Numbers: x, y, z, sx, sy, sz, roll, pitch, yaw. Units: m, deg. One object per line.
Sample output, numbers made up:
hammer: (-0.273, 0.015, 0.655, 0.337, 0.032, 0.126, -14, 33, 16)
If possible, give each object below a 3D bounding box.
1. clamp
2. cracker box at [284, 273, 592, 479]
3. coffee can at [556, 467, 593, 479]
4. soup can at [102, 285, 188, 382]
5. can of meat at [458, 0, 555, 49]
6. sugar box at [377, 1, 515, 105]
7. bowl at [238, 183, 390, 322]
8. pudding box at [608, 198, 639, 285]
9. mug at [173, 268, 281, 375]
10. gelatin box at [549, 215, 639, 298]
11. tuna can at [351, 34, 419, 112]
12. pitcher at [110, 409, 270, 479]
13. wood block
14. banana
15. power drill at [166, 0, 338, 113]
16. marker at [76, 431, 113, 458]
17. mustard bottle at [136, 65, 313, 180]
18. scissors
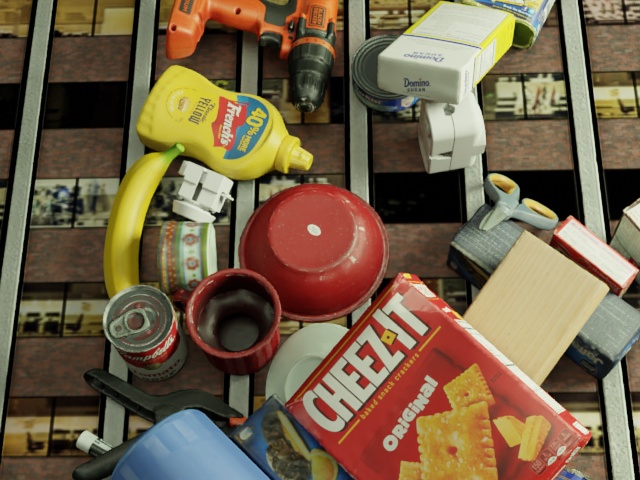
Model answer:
clamp: (-0.158, 0.174, 1.046, 0.171, 0.039, 0.120, -4, 60, -12)
cracker box: (0.100, 0.158, 0.931, 0.214, 0.072, 0.164, 42, 97, 18)
coffee can: (0.208, 0.288, 0.947, 0.103, 0.103, 0.140, 40, 73, 18)
soup can: (-0.170, 0.094, 1.051, 0.068, 0.102, 0.068, -1, 66, 2)
can of meat: (0.217, -0.277, 1.225, 0.102, 0.057, 0.084, 24, 71, 13)
sugar box: (0.137, -0.202, 1.139, 0.093, 0.048, 0.176, 15, 38, 23)
bowl: (-0.007, 0.001, 1.112, 0.162, 0.055, 0.162, -1, 66, 2)
pudding box: (0.343, 0.021, 1.067, 0.039, 0.090, 0.113, -32, 68, -11)
mug: (-0.093, 0.082, 1.065, 0.117, 0.081, 0.093, 20, 68, 11)
gelatin box: (0.271, 0.026, 1.077, 0.089, 0.073, 0.030, 41, 74, 18)
tuna can: (0.078, -0.187, 1.203, 0.086, 0.034, 0.086, -1, 66, 2)
pitcher: (-0.075, 0.266, 0.909, 0.145, 0.149, 0.243, -40, 68, -15)
wood block: (0.173, 0.103, 0.999, 0.091, 0.090, 0.206, 36, 96, 17)
banana: (-0.197, -0.013, 1.125, 0.070, 0.037, 0.198, -7, 65, 48)
power drill: (-0.074, -0.225, 1.192, 0.187, 0.057, 0.184, 10, 52, -4)
marker: (-0.183, 0.223, 1.040, 0.121, 0.020, 0.020, 27, 70, 13)
mustard bottle: (-0.098, -0.118, 1.167, 0.192, 0.058, 0.096, 22, 69, 11)
scissors: (0.198, -0.021, 1.063, 0.096, 0.201, 0.016, 29, 112, -3)
